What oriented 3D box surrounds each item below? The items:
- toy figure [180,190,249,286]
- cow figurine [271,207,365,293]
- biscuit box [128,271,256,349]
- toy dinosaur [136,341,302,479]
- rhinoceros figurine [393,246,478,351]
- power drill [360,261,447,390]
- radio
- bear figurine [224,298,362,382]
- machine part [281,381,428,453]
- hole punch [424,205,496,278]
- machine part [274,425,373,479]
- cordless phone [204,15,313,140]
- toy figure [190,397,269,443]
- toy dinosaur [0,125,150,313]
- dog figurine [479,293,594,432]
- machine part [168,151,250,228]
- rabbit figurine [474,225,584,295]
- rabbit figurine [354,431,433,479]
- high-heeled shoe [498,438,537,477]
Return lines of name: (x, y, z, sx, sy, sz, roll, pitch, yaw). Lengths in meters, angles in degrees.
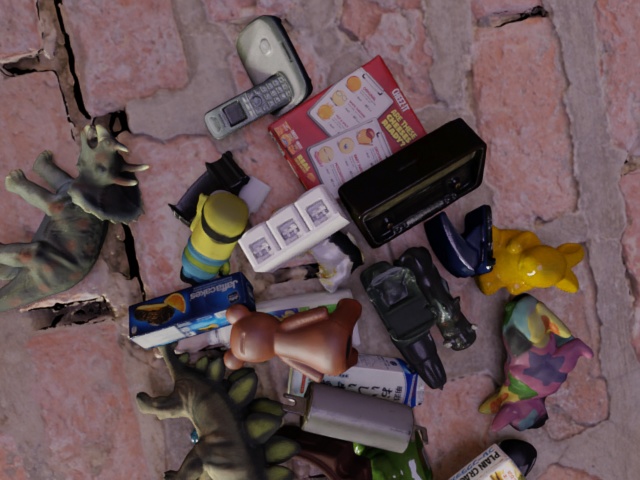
toy figure: (-0.168, 0.004, 0.856, 0.082, 0.089, 0.180, 14, 121, -33)
cow figurine: (-0.002, -0.003, 0.900, 0.098, 0.068, 0.167, -39, 97, 0)
biscuit box: (-0.206, 0.115, 0.874, 0.203, 0.059, 0.063, -17, 58, 5)
toy dinosaur: (-0.141, 0.319, 0.838, 0.198, 0.105, 0.472, -35, 69, 0)
rhinoceros figurine: (0.198, 0.095, 0.905, 0.073, 0.112, 0.190, -31, 89, -4)
power drill: (0.139, 0.127, 0.842, 0.086, 0.207, 0.232, -30, 72, 5)
radio: (0.152, -0.086, 0.868, 0.230, 0.131, 0.073, -29, 60, -1)
bear figurine: (-0.043, 0.152, 0.840, 0.196, 0.132, 0.120, 3, 98, 17)
machine part: (0.057, 0.280, 0.853, 0.243, 0.079, 0.079, 14, 94, -7)
hole punch: (0.230, 0.006, 0.892, 0.092, 0.142, 0.115, -2, 82, -6)
machine part: (-0.018, 0.423, 0.889, 0.201, 0.087, 0.201, 1, 98, 24)
cordless phone: (-0.117, -0.255, 0.862, 0.184, 0.089, 0.146, -28, 97, 3)
toy figure: (-0.153, 0.318, 0.926, 0.154, 0.057, 0.064, -22, 62, -1)
toy dinosaur: (-0.412, -0.001, 0.849, 0.192, 0.131, 0.404, 27, 99, -6)
dog figurine: (0.348, 0.224, 0.933, 0.191, 0.108, 0.219, 42, 94, -8)
machine part: (-0.183, -0.078, 0.884, 0.139, 0.039, 0.084, -40, 69, 6)
rabbit figurine: (0.348, 0.045, 0.882, 0.162, 0.173, 0.121, 10, 91, -1)
rabbit figurine: (0.093, 0.384, 0.925, 0.170, 0.121, 0.159, -20, 93, 12)
high-heeled shoe: (0.306, 0.470, 0.984, 0.145, 0.086, 0.248, 5, 113, -33)
